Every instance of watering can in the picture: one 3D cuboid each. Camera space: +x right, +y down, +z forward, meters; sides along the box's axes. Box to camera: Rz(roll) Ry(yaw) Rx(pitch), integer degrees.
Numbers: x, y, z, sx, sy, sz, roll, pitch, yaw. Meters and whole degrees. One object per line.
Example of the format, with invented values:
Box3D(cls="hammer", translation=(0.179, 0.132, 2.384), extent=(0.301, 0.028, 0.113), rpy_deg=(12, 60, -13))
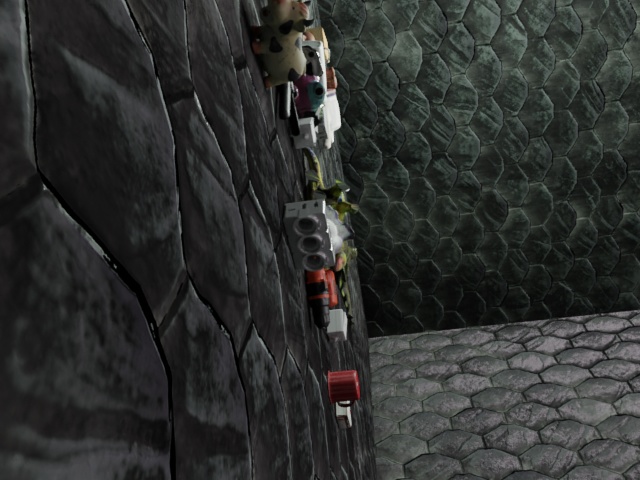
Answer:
Box3D(cls="watering can", translation=(0.024, -0.478, 1.999), extent=(0.104, 0.221, 0.353), rpy_deg=(-8, 21, 6))

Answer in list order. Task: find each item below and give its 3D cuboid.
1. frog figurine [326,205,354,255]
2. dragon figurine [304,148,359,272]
Box3D(cls="frog figurine", translation=(-0.012, -0.021, 1.283), extent=(0.121, 0.139, 0.160), rpy_deg=(-33, -15, 38))
Box3D(cls="dragon figurine", translation=(0.005, -0.076, 1.507), extent=(0.122, 0.237, 0.420), rpy_deg=(-3, 42, -18))
